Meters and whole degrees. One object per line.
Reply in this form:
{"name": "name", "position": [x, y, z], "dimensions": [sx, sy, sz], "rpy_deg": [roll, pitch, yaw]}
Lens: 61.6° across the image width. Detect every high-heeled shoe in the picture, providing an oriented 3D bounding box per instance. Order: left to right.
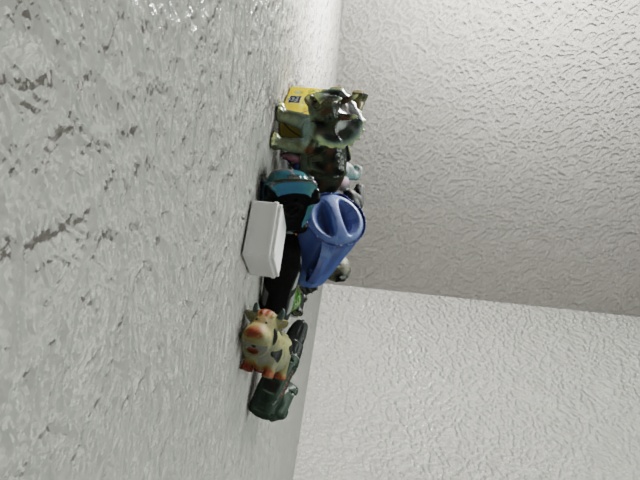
{"name": "high-heeled shoe", "position": [-0.087, 0.101, 1.176], "dimensions": [0.145, 0.086, 0.249], "rpy_deg": [91, 12, -63]}

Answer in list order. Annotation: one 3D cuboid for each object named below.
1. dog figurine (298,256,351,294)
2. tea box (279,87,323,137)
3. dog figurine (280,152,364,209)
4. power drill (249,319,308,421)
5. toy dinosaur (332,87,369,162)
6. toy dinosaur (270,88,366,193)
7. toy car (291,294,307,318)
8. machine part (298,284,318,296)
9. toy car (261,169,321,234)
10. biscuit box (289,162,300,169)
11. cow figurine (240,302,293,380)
{"name": "dog figurine", "position": [-0.013, 0.100, 1.472], "dimensions": [0.121, 0.191, 0.172], "rpy_deg": [92, 7, -47]}
{"name": "tea box", "position": [-0.034, -0.291, 1.240], "dimensions": [0.170, 0.098, 0.068], "rpy_deg": [-82, 177, -53]}
{"name": "dog figurine", "position": [0.004, -0.154, 1.288], "dimensions": [0.219, 0.109, 0.191], "rpy_deg": [26, 55, -47]}
{"name": "power drill", "position": [-0.085, 0.319, 1.243], "dimensions": [0.207, 0.086, 0.232], "rpy_deg": [106, 10, -54]}
{"name": "toy dinosaur", "position": [0.060, -0.314, 1.473], "dimensions": [0.471, 0.105, 0.198], "rpy_deg": [-56, 159, -76]}
{"name": "toy dinosaur", "position": [-0.005, -0.167, 1.154], "dimensions": [0.404, 0.192, 0.131], "rpy_deg": [90, 8, -46]}
{"name": "toy car", "position": [-0.075, 0.173, 1.715], "dimensions": [0.201, 0.056, 0.073], "rpy_deg": [90, 13, -48]}
{"name": "machine part", "position": [-0.049, 0.084, 1.356], "dimensions": [0.139, 0.084, 0.039], "rpy_deg": [-123, -153, -48]}
{"name": "toy car", "position": [-0.065, -0.085, 1.062], "dimensions": [0.161, 0.109, 0.103], "rpy_deg": [105, -22, -50]}
{"name": "biscuit box", "position": [-0.012, -0.169, 1.450], "dimensions": [0.202, 0.059, 0.063], "rpy_deg": [55, 32, -41]}
{"name": "cow figurine", "position": [-0.100, 0.197, 1.028], "dimensions": [0.194, 0.086, 0.127], "rpy_deg": [60, 43, -69]}
